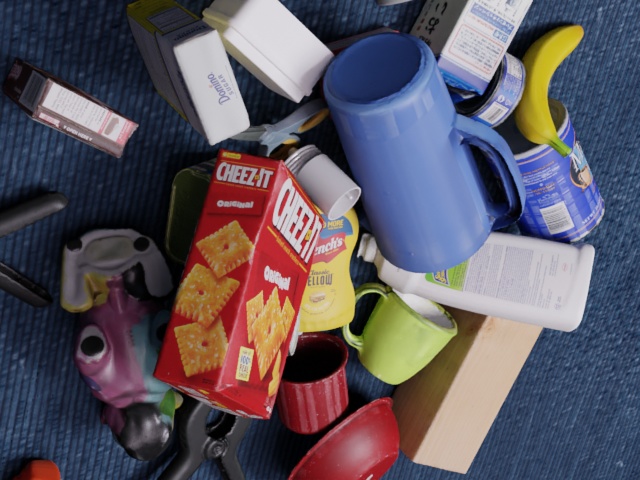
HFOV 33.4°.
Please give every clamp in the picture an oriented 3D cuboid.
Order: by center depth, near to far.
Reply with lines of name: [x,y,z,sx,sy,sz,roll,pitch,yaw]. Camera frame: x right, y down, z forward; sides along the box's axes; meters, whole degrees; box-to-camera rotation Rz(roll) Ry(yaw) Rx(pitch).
clamp: [-0.316,-0.002,0.987,0.171,0.039,0.120,12,105,-30]
clamp: [-0.131,0.230,1.178,0.164,0.036,0.210,-7,114,-39]

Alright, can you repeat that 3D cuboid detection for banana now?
banana: [0.243,-0.170,1.154,0.069,0.197,0.037,23,145,-11]

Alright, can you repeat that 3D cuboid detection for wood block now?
wood block: [0.166,0.163,1.277,0.090,0.090,0.206,19,101,-32]

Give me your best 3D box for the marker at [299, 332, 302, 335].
marker: [-0.077,0.102,1.168,0.120,0.020,0.020,-5,114,-25]

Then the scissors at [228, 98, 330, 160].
scissors: [-0.036,-0.112,1.010,0.096,0.201,0.016,-41,81,2]

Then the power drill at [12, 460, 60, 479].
power drill: [-0.356,0.226,1.059,0.187,0.057,0.184,33,98,-31]

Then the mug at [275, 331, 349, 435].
mug: [-0.006,0.155,1.195,0.117,0.093,0.081,-48,140,-46]

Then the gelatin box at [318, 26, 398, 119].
gelatin box: [0.041,-0.172,1.100,0.089,0.030,0.073,-20,119,-19]

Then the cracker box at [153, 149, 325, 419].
cracker box: [-0.067,0.048,0.987,0.164,0.072,0.213,54,50,-67]

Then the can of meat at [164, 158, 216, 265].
can of meat: [-0.106,-0.029,1.049,0.083,0.057,0.102,-28,132,-61]

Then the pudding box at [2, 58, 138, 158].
pudding box: [-0.222,-0.117,0.940,0.089,0.114,0.039,25,96,-34]

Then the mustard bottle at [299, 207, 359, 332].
mustard bottle: [-0.007,0.002,1.135,0.096,0.058,0.192,-3,113,-14]

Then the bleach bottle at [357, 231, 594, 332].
bleach bottle: [0.168,0.027,1.182,0.251,0.068,0.102,14,77,2]

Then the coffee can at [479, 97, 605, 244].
coffee can: [0.251,-0.076,1.206,0.102,0.103,0.140,-37,123,-8]

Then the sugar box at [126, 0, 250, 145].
sugar box: [-0.118,-0.155,0.938,0.048,0.176,0.093,-27,120,-14]

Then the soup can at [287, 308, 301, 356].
soup can: [-0.075,0.082,1.103,0.102,0.068,0.068,5,113,8]

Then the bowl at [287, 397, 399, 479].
bowl: [0.038,0.254,1.225,0.162,0.055,0.162,-35,158,-17]

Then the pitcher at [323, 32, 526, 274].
pitcher: [0.098,-0.087,1.063,0.149,0.145,0.242,-33,138,-6]

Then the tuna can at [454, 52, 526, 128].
tuna can: [0.177,-0.164,1.139,0.033,0.086,0.086,22,100,-31]
